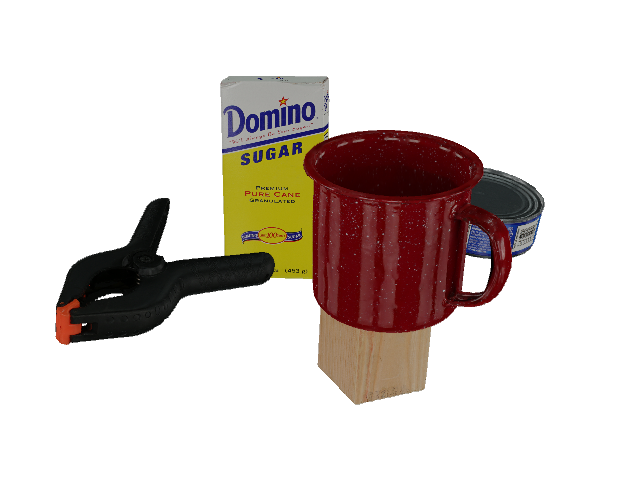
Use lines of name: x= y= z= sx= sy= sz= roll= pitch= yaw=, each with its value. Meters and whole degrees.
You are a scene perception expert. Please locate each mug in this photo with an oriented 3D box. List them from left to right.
mug: x=0.047 y=-0.001 z=0.561 sx=0.117 sy=0.081 sz=0.093 roll=18 pitch=31 yaw=30

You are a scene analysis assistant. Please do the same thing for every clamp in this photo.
clamp: x=-0.131 y=0.020 z=0.776 sx=0.120 sy=0.039 sz=0.171 roll=28 pitch=35 yaw=36

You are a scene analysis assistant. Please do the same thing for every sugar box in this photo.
sugar box: x=-0.039 y=-0.056 z=0.945 sx=0.093 sy=0.176 sz=0.048 roll=1 pitch=16 yaw=7

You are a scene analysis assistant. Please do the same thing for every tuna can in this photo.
tuna can: x=0.117 y=-0.021 z=0.777 sx=0.086 sy=0.034 sz=0.086 roll=6 pitch=29 yaw=-4

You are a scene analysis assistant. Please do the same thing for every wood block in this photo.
wood block: x=0.060 y=0.053 z=1.112 sx=0.090 sy=0.206 sz=0.091 roll=-8 pitch=25 yaw=-25
